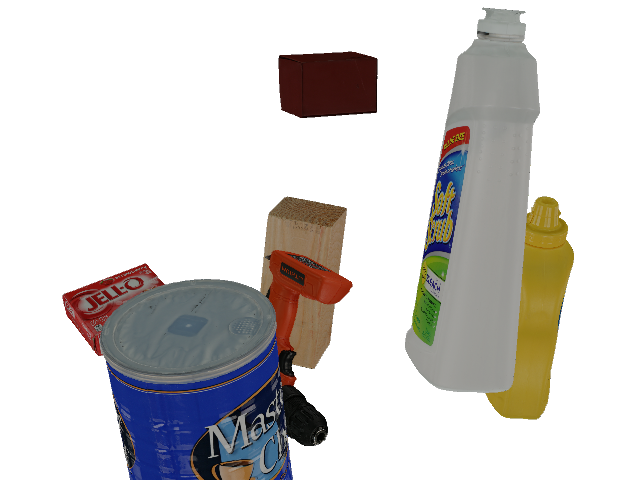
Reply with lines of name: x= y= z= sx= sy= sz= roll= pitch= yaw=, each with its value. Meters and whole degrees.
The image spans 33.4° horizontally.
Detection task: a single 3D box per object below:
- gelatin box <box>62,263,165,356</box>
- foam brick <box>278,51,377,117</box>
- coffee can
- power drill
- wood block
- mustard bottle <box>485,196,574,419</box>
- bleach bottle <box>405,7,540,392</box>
gelatin box: x=-0.185 y=0.063 z=0.995 sx=0.089 sy=0.030 sz=0.073 roll=-21 pitch=40 yaw=-26
foam brick: x=0.007 y=-0.142 z=0.972 sx=0.078 sy=0.051 sz=0.053 roll=-7 pitch=19 yaw=-23
coffee can: x=-0.072 y=0.109 z=0.652 sx=0.103 sy=0.140 sz=0.103 roll=-4 pitch=28 yaw=2
power drill: x=-0.033 y=0.118 z=1.208 sx=0.057 sy=0.188 sz=0.185 roll=14 pitch=11 yaw=-46
wood block: x=-0.028 y=0.056 z=1.454 sx=0.090 sy=0.206 sz=0.090 roll=11 pitch=21 yaw=11
mustard bottle: x=0.178 y=0.051 z=0.910 sx=0.058 sy=0.192 sz=0.096 roll=4 pitch=29 yaw=2
bleach bottle: x=0.107 y=-0.030 z=0.726 sx=0.068 sy=0.251 sz=0.102 roll=3 pitch=13 yaw=-8
